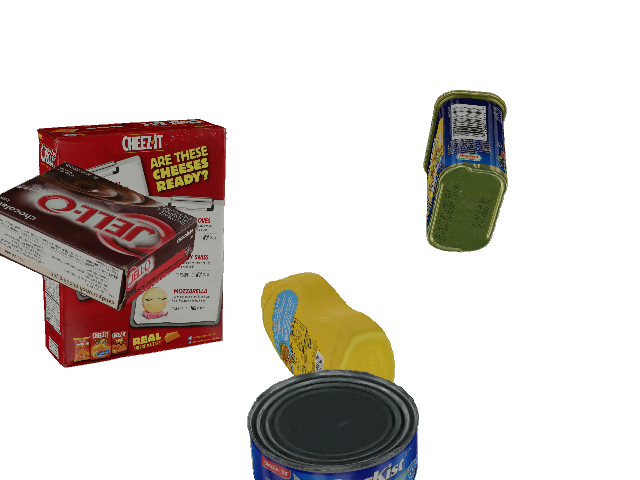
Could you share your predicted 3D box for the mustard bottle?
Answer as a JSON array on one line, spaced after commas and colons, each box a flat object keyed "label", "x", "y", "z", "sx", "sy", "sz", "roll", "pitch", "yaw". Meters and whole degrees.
[{"label": "mustard bottle", "x": -0.005, "y": 0.083, "z": 0.947, "sx": 0.058, "sy": 0.096, "sz": 0.192, "roll": -10, "pitch": 27, "yaw": -25}]

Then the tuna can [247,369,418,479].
[{"label": "tuna can", "x": 0.007, "y": 0.102, "z": 0.538, "sx": 0.086, "sy": 0.034, "sz": 0.086, "roll": -2, "pitch": 25, "yaw": 1}]

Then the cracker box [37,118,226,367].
[{"label": "cracker box", "x": -0.176, "y": -0.002, "z": 1.002, "sx": 0.163, "sy": 0.214, "sz": 0.072, "roll": -7, "pitch": 17, "yaw": -30}]

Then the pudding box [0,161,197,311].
[{"label": "pudding box", "x": -0.152, "y": -0.005, "z": 0.707, "sx": 0.113, "sy": 0.039, "sz": 0.089, "roll": 21, "pitch": 28, "yaw": 16}]

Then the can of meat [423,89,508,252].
[{"label": "can of meat", "x": 0.114, "y": -0.052, "z": 0.841, "sx": 0.057, "sy": 0.084, "sz": 0.102, "roll": 6, "pitch": -41, "yaw": 0}]
